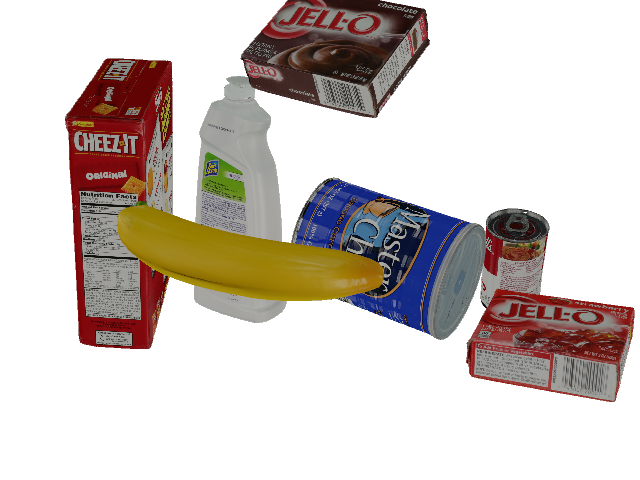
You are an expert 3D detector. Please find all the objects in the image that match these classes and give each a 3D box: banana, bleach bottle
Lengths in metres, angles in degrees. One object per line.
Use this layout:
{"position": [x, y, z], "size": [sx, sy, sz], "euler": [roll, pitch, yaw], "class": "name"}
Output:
{"position": [-0.060, 0.005, 0.673], "size": [0.198, 0.037, 0.069], "euler": [17, 35, 27], "class": "banana"}
{"position": [-0.082, -0.045, 1.121], "size": [0.103, 0.251, 0.068], "euler": [15, 25, 25], "class": "bleach bottle"}

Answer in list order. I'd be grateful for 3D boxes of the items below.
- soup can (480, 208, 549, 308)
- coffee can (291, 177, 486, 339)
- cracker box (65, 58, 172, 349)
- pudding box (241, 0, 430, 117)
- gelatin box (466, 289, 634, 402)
{"position": [0.213, 0.025, 1.176], "size": [0.068, 0.102, 0.068], "euler": [-1, 32, 0], "class": "soup can"}
{"position": [0.059, 0.014, 0.924], "size": [0.140, 0.103, 0.102], "euler": [20, 8, 24], "class": "coffee can"}
{"position": [-0.174, -0.036, 0.948], "size": [0.072, 0.214, 0.164], "euler": [2, 26, -1], "class": "cracker box"}
{"position": [0.012, -0.142, 0.794], "size": [0.114, 0.090, 0.039], "euler": [19, -32, 26], "class": "pudding box"}
{"position": [0.141, 0.061, 0.650], "size": [0.089, 0.030, 0.073], "euler": [8, 25, 20], "class": "gelatin box"}
